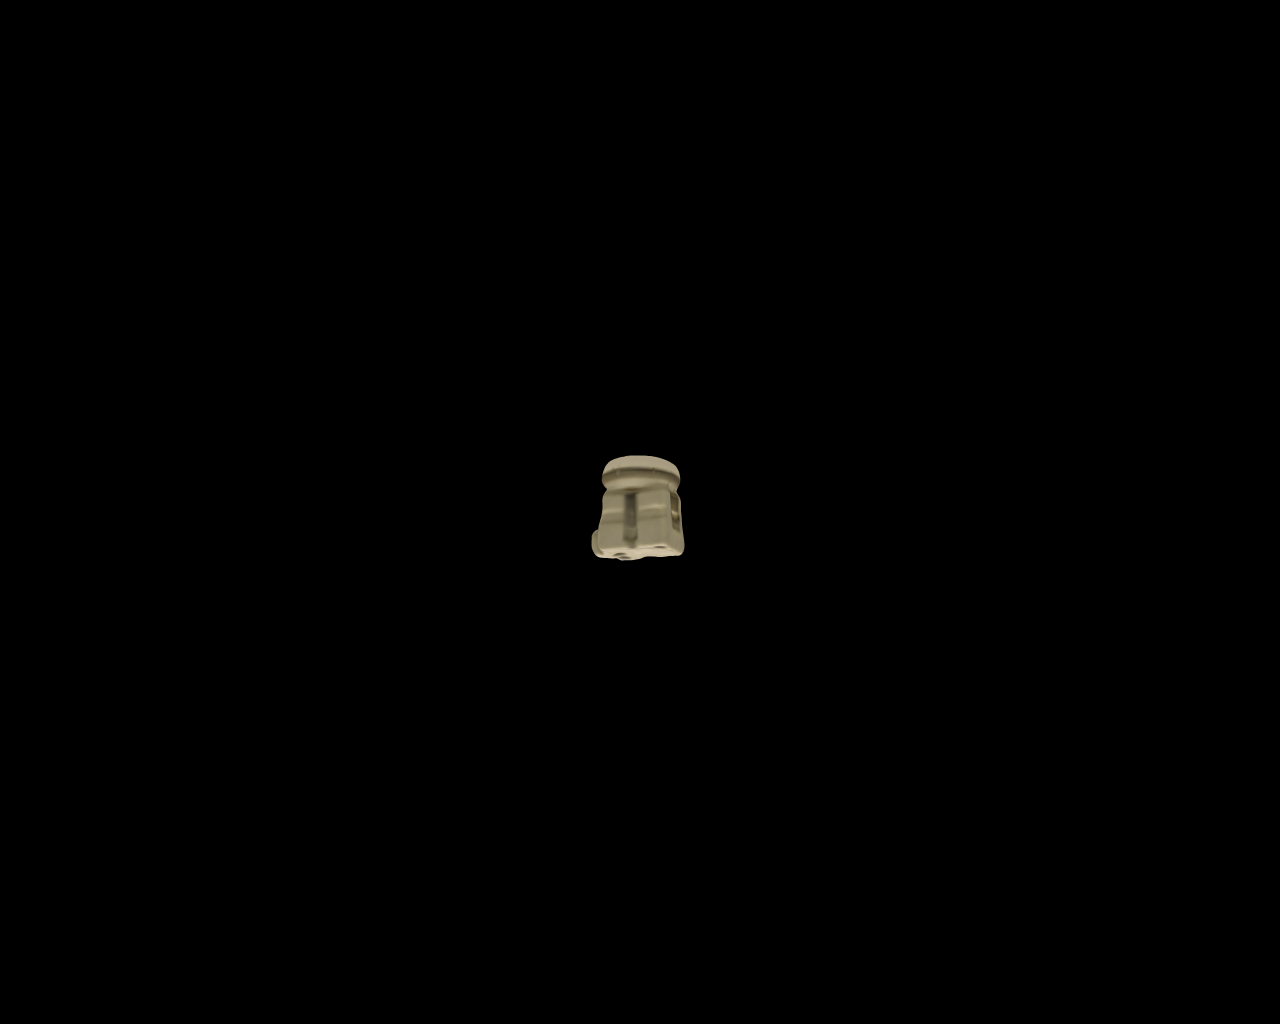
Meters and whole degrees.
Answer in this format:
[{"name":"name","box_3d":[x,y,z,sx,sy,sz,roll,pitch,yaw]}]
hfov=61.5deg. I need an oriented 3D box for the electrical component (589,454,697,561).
[{"name":"electrical component","box_3d":[0.001,-0.003,0.650,0.066,0.055,0.048,-5,-15,18]}]
